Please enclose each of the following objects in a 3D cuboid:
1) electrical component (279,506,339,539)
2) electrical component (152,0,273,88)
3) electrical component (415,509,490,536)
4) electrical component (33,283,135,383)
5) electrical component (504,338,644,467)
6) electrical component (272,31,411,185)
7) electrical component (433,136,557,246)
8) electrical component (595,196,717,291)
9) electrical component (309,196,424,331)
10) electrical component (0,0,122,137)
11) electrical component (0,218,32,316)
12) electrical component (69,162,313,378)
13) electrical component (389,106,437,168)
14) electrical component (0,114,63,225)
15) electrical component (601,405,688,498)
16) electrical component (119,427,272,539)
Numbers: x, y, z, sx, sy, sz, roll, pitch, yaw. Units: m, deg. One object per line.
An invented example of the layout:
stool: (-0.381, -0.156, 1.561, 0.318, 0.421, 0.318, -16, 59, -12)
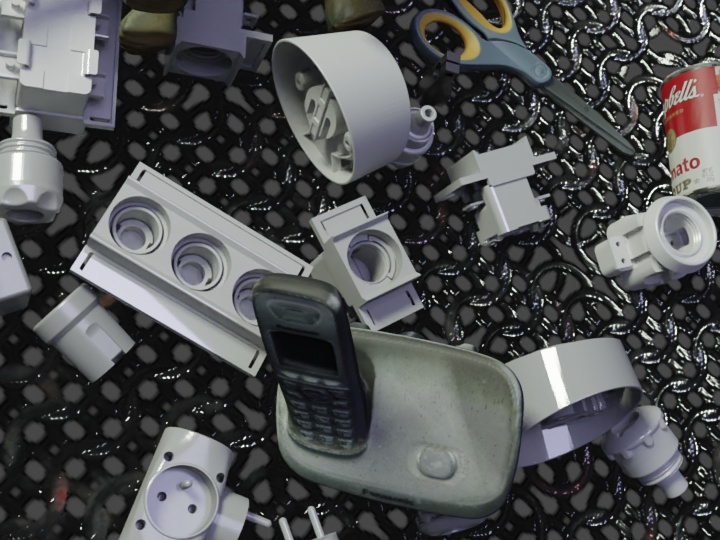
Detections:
electrical component: (-0.024, 0.180, 0.631, 0.077, 0.044, 0.079, -17, 81, -25)
electrical component: (-0.102, -0.161, 0.709, 0.081, 0.042, 0.063, 7, 68, -20)
electrical component: (0.053, 0.133, 0.677, 0.048, 0.048, 0.062, -8, 70, -23)
electrical component: (-0.160, 0.037, 0.627, 0.046, 0.040, 0.040, 48, 64, -9)
electrical component: (0.132, 0.084, 0.695, 0.099, 0.099, 0.064, -6, 70, -23)
electrical component: (-0.015, -0.105, 0.693, 0.064, 0.099, 0.099, -22, 83, -31)
electrical component: (0.099, -0.053, 0.752, 0.081, 0.042, 0.063, -17, 82, -24)
electrical component: (0.220, -0.020, 0.780, 0.078, 0.057, 0.058, -10, 78, -24)
electrical component: (0.000, 0.000, 0.686, 0.042, 0.064, 0.081, -24, 83, -25)
electrical component: (-0.186, -0.153, 0.661, 0.079, 0.063, 0.121, 6, 72, -20)
electrical component: (-0.228, 0.003, 0.590, 0.083, 0.076, 0.047, -19, 82, -25)
electrical component: (-0.101, 0.003, 0.646, 0.121, 0.063, 0.078, 31, 65, -10)
electrical component: (0.034, -0.094, 0.729, 0.035, 0.061, 0.035, 6, 72, -19)
electrical component: (-0.198, -0.061, 0.639, 0.043, 0.043, 0.062, 3, 71, -20)
electrical component: (0.199, 0.127, 0.735, 0.048, 0.048, 0.062, -42, 98, -26)
electrical component: (-0.090, 0.141, 0.618, 0.079, 0.044, 0.077, 25, 67, -12)
